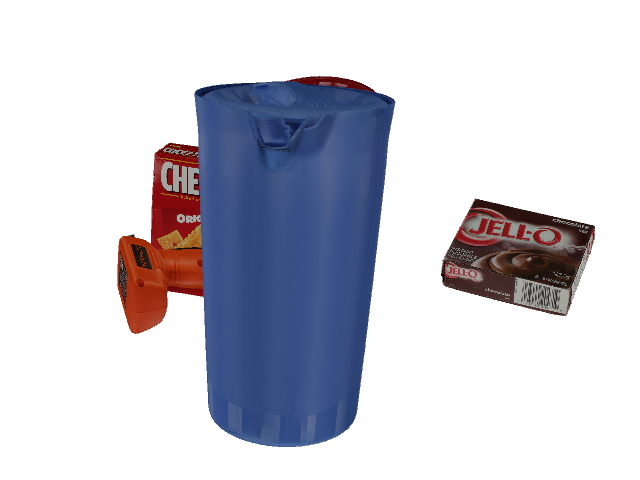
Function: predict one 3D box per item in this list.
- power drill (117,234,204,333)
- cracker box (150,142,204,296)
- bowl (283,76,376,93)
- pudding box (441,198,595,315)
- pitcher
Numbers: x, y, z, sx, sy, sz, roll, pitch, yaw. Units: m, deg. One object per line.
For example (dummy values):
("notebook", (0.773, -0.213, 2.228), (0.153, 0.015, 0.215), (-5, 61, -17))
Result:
("power drill", (-0.081, 0.042, 0.952), (0.187, 0.057, 0.184), (-1, 24, -20))
("cracker box", (-0.163, -0.023, 1.571), (0.164, 0.214, 0.072), (9, 20, 10))
("bowl", (-0.008, -0.116, 1.169), (0.162, 0.055, 0.162), (-4, 39, 3))
("pudding box", (0.173, 0.013, 0.931), (0.114, 0.039, 0.090), (16, 45, 18))
("pitcher", (-0.020, 0.010, 0.750), (0.148, 0.243, 0.145), (-10, 21, -38))
